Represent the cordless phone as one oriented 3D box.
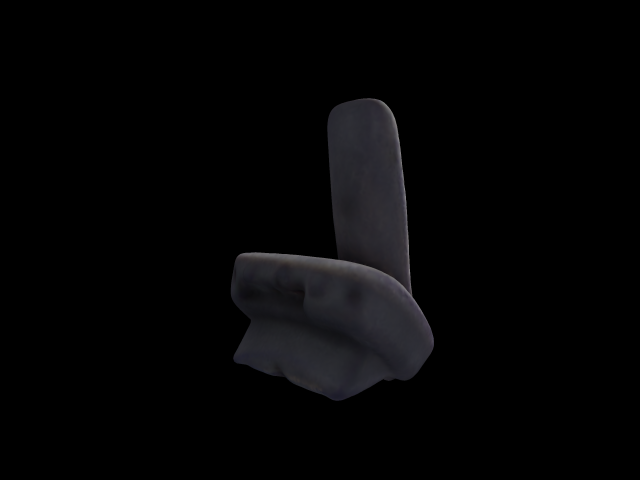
[{"bbox_3d":[0.004,0.001,0.400,0.147,0.185,0.094,4,6,39],"label":"cordless phone"}]
